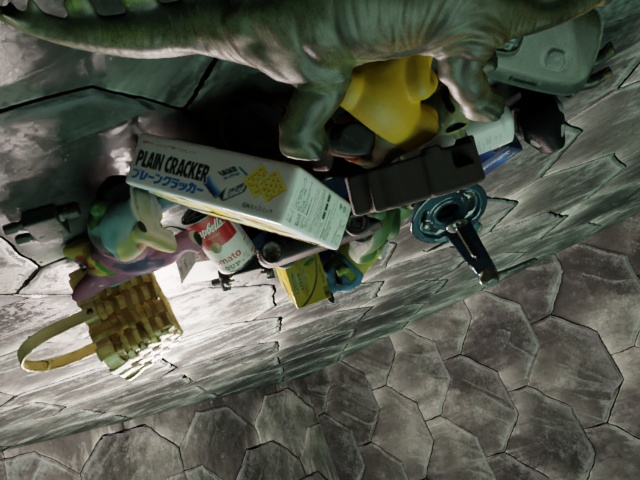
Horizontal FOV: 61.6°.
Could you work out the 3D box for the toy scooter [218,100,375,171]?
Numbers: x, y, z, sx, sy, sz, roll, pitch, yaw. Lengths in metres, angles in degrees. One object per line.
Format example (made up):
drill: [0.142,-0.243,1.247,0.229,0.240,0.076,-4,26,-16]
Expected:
toy scooter: [-0.030,-0.123,0.660,0.184,0.075,0.135,5,-176,-7]

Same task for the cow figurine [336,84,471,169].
cow figurine: [0.133,-0.158,0.744,0.195,0.085,0.127,-25,163,19]

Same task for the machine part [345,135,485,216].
machine part: [0.116,-0.079,0.671,0.179,0.056,0.179,-17,-175,1]

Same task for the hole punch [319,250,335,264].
hole punch: [0.020,0.031,1.135,0.142,0.092,0.115,-13,156,-12]

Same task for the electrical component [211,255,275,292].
electrical component: [-0.130,0.060,0.919,0.102,0.045,0.078,-12,157,-25]

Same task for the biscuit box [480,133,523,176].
biscuit box: [0.263,-0.134,0.982,0.063,0.059,0.202,-1,152,-45]

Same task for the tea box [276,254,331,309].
tea box: [-0.042,0.054,1.004,0.068,0.098,0.170,-19,-169,-11]

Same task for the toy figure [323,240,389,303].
toy figure: [0.062,0.039,1.064,0.180,0.082,0.089,-45,123,-6]

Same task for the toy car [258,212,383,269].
toy car: [-0.002,-0.003,0.846,0.202,0.053,0.089,-20,165,8]

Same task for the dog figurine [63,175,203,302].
dog figurine: [-0.278,0.006,0.719,0.219,0.108,0.191,-25,166,18]

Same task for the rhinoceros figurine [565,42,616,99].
rhinoceros figurine: [0.334,-0.253,0.734,0.112,0.073,0.190,-20,166,31]

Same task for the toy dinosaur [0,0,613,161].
toy dinosaur: [-0.002,-0.164,0.387,0.472,0.105,0.198,-11,143,1]

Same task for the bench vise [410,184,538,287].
bench vise: [0.211,-0.016,0.813,0.129,0.241,0.223,-29,138,9]

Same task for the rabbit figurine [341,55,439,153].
rabbit figurine: [0.089,-0.205,0.577,0.173,0.122,0.162,-43,145,17]

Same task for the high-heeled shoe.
high-heeled shoe: [0.356,-0.171,0.850,0.086,0.145,0.248,-29,158,24]

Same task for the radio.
radio: [-0.025,-0.065,0.850,0.131,0.073,0.229,1,150,-46]

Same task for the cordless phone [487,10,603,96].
cordless phone: [0.246,-0.255,0.571,0.147,0.089,0.184,14,140,0]

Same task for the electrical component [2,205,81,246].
electrical component: [-0.355,-0.019,0.700,0.094,0.021,0.063,-18,161,-11]

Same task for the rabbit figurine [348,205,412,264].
rabbit figurine: [0.117,-0.063,0.991,0.170,0.121,0.159,-30,163,-39]
